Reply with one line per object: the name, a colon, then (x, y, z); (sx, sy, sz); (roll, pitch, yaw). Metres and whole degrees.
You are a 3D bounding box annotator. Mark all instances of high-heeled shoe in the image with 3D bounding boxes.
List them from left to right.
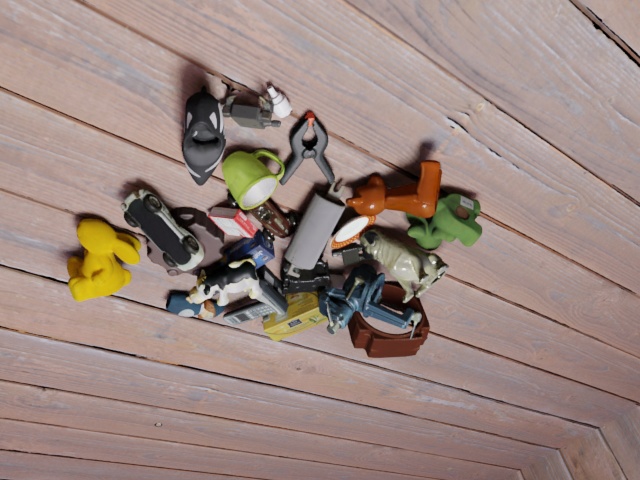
high-heeled shoe: (-0.217, -0.168, 0.997); (0.086, 0.145, 0.248); (0, 133, -11)

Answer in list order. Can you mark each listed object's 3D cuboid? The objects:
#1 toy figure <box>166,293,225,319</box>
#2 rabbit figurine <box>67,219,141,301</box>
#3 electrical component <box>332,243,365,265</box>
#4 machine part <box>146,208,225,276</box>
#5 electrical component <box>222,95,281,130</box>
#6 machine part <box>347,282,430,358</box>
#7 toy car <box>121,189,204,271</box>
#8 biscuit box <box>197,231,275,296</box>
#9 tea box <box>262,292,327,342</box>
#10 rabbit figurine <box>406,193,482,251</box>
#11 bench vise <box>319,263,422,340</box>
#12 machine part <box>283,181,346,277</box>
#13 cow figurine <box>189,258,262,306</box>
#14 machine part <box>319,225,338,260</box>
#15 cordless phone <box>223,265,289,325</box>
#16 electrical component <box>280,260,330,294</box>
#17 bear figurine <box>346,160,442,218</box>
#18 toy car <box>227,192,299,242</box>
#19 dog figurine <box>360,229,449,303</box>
toy figure: (-0.318, 0.173, 1.388); (0.154, 0.057, 0.064); (16, 168, -29)
rabbit figurine: (-0.476, 0.034, 1.172); (0.162, 0.122, 0.173); (-4, 117, -13)
electrical component: (0.077, 0.038, 1.360); (0.094, 0.021, 0.063); (-12, 137, -3)
machine part: (-0.305, 0.009, 1.221); (0.179, 0.056, 0.179); (-7, 134, -7)
electrical component: (-0.129, -0.239, 1.001); (0.102, 0.045, 0.078); (9, 178, 16)
machine part: (0.176, 0.207, 1.426); (0.201, 0.201, 0.087); (-1, 133, -11)
toy car: (-0.328, -0.020, 1.122); (0.073, 0.056, 0.201); (-34, 108, 17)
biscuit box: (-0.203, 0.055, 1.288); (0.203, 0.059, 0.062); (-32, 133, 19)
tea box: (-0.066, 0.189, 1.429); (0.170, 0.098, 0.068); (-23, 135, 13)
rabbit figurine: (0.279, -0.026, 1.280); (0.159, 0.121, 0.170); (14, 145, -20)
bench vise: (0.124, 0.161, 1.311); (0.241, 0.224, 0.128); (21, 129, 19)
machine part: (-0.014, -0.022, 1.206); (0.079, 0.079, 0.243); (19, 110, -28)
cow figurine: (-0.223, 0.095, 1.231); (0.167, 0.068, 0.098); (-12, 131, -5)
machine part: (-0.003, -0.004, 1.290); (0.084, 0.039, 0.138); (0, 133, -19)
cordless phone: (-0.188, 0.154, 1.379); (0.184, 0.089, 0.146); (-23, 136, 17)
electrical component: (-0.040, 0.096, 1.341); (0.115, 0.058, 0.134); (-1, 158, -7)
bear figurine: (0.162, -0.110, 1.184); (0.196, 0.132, 0.120); (9, 177, 19)
toy car: (-0.120, -0.061, 1.196); (0.089, 0.053, 0.202); (-29, 133, 12)
dog figurine: (0.206, 0.037, 1.316); (0.172, 0.191, 0.121); (-6, 140, -53)
